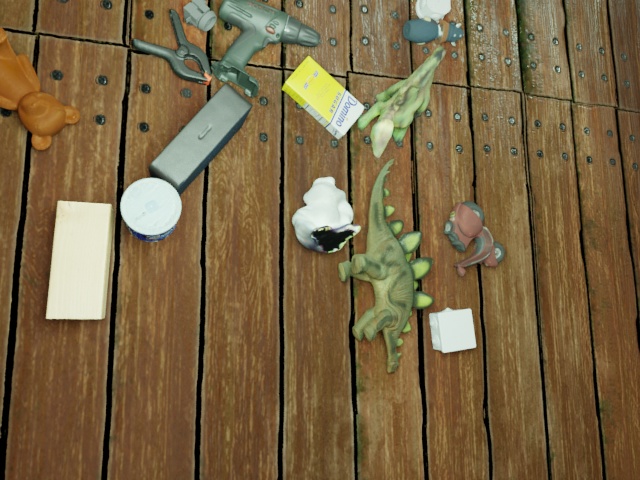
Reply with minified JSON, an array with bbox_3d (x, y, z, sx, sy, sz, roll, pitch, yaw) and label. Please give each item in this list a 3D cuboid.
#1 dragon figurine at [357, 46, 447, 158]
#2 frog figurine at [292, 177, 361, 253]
[{"bbox_3d":[0.216,-0.340,1.147,0.122,0.241,0.415,37,75,-6],"label":"dragon figurine"},{"bbox_3d":[0.003,-0.056,1.117,0.138,0.120,0.163,-14,51,-12],"label":"frog figurine"}]
